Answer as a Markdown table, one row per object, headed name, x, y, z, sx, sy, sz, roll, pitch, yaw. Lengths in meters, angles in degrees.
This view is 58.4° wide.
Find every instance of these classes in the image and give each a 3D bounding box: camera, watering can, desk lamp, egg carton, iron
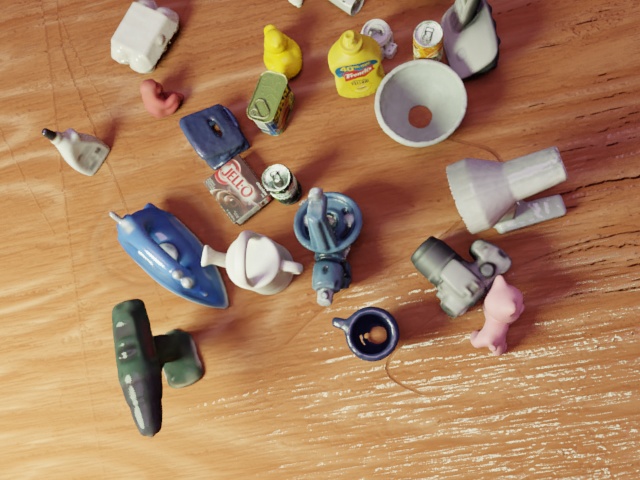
| name | x | y | z | sx | sy | sz | roll | pitch | yaw |
| --- | --- | --- | --- | --- | --- | --- | --- | --- | --- |
| camera | 0.236 | 0.044 | 0.993 | 0.136 | 0.101 | 0.143 | 44 | 90 | 14 |
| watering can | -0.122 | 0.041 | 1.008 | 0.172 | 0.194 | 0.101 | -16 | 78 | 7 |
| desk lamp | 0.311 | -0.083 | 0.944 | 0.203 | 0.214 | 0.118 | -17 | 77 | 7 |
| egg carton | -0.364 | -0.426 | 1.197 | 0.107 | 0.069 | 0.150 | 27 | 86 | 13 |
| iron | -0.281 | 0.035 | 1.064 | 0.258 | 0.141 | 0.119 | 40 | 89 | 14 |

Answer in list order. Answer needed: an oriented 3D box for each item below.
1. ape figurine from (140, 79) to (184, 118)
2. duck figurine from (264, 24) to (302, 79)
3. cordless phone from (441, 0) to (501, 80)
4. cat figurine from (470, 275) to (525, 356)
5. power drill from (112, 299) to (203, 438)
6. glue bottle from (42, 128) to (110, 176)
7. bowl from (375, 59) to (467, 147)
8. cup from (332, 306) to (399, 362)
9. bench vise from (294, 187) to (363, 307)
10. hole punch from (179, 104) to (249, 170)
| name | x | y | z | sx | sy | sz | roll | pitch | yaw |
| --- | --- | --- | --- | --- | --- | --- | --- | --- | --- |
| ape figurine | -0.329 | -0.293 | 1.156 | 0.076 | 0.092 | 0.077 | -45 | 76 | 0 |
| duck figurine | -0.081 | -0.376 | 1.130 | 0.077 | 0.086 | 0.104 | -24 | 77 | 5 |
| cordless phone | 0.272 | -0.386 | 1.019 | 0.094 | 0.185 | 0.147 | -16 | 78 | 7 |
| cat figurine | 0.301 | 0.128 | 0.958 | 0.067 | 0.118 | 0.128 | 17 | 83 | 13 |
| power drill | -0.283 | 0.217 | 0.998 | 0.075 | 0.208 | 0.229 | -24 | 77 | 5 |
| glue bottle | -0.484 | -0.184 | 1.122 | 0.037 | 0.173 | 0.078 | 33 | 87 | 14 |
| bowl | 0.187 | -0.244 | 1.065 | 0.167 | 0.075 | 0.167 | -2 | 80 | 10 |
| cup | 0.082 | 0.161 | 1.002 | 0.117 | 0.095 | 0.092 | 15 | 83 | 12 |
| bench vise | 0.020 | 0.000 | 0.977 | 0.121 | 0.220 | 0.207 | -17 | 78 | 7 |
| hole punch | -0.206 | -0.210 | 1.120 | 0.101 | 0.091 | 0.108 | -35 | 76 | 3 |
